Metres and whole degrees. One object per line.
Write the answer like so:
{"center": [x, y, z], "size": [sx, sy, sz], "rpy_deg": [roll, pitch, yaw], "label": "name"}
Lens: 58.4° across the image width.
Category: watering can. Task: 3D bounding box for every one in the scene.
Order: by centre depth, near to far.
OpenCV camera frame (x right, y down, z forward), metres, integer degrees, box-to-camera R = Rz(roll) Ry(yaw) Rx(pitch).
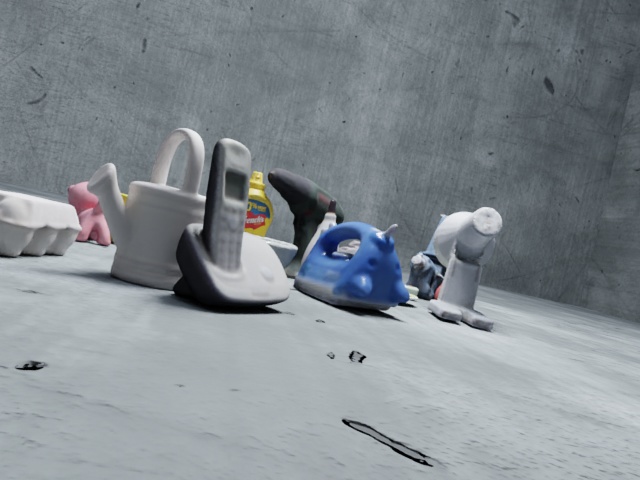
{"center": [-0.190, -0.044, 0.698], "size": [0.100, 0.194, 0.173], "rpy_deg": [13, 1, 26], "label": "watering can"}

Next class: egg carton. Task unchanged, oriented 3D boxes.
{"center": [-0.374, -0.021, 0.709], "size": [0.107, 0.069, 0.150], "rpy_deg": [13, 1, 5], "label": "egg carton"}

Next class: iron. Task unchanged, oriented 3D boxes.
{"center": [0.039, 0.030, 0.950], "size": [0.119, 0.141, 0.257], "rpy_deg": [12, 1, -34], "label": "iron"}

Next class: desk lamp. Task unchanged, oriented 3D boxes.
{"center": [0.280, 0.045, 1.083], "size": [0.118, 0.213, 0.203], "rpy_deg": [13, 1, 0], "label": "desk lamp"}

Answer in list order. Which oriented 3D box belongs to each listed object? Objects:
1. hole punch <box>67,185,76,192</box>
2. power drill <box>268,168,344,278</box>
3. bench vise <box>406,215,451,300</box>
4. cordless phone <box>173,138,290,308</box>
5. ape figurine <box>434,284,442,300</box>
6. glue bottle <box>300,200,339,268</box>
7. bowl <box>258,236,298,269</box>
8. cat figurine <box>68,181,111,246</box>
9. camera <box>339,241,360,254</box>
{"center": [-0.456, -0.059, 1.175], "size": [0.101, 0.091, 0.109], "rpy_deg": [13, 1, 14], "label": "hole punch"}
{"center": [-0.042, -0.026, 1.190], "size": [0.075, 0.208, 0.230], "rpy_deg": [13, 1, 38], "label": "power drill"}
{"center": [0.296, 0.040, 1.415], "size": [0.121, 0.220, 0.208], "rpy_deg": [13, 1, 16], "label": "bench vise"}
{"center": [-0.088, -0.015, 0.668], "size": [0.093, 0.185, 0.148], "rpy_deg": [13, 1, 30], "label": "cordless phone"}
{"center": [0.299, 0.108, 1.276], "size": [0.075, 0.092, 0.078], "rpy_deg": [14, 1, 41], "label": "ape figurine"}
{"center": [0.011, 0.004, 1.152], "size": [0.078, 0.173, 0.037], "rpy_deg": [12, 1, -32], "label": "glue bottle"}
{"center": [-0.125, 0.028, 0.950], "size": [0.167, 0.075, 0.167], "rpy_deg": [13, 1, 0], "label": "bowl"}
{"center": [-0.405, -0.058, 1.009], "size": [0.067, 0.118, 0.127], "rpy_deg": [12, 1, -40], "label": "cat figurine"}
{"center": [0.120, 0.060, 1.472], "size": [0.136, 0.101, 0.144], "rpy_deg": [13, 1, 24], "label": "camera"}
